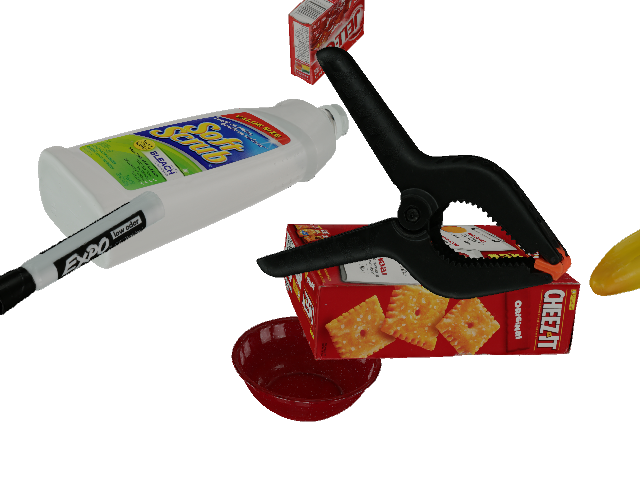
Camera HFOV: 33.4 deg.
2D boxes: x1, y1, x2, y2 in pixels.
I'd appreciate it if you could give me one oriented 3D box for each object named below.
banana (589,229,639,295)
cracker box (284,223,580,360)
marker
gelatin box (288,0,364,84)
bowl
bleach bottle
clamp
[{"bbox_3d":[0.277,0.005,0.728,0.198,0.037,0.069,-3,35,0],"label":"banana"},{"bbox_3d":[0.085,0.041,0.906,0.213,0.072,0.164,1,18,-11],"label":"cracker box"},{"bbox_3d":[-0.136,0.006,0.591,0.020,0.020,0.120,0,27,47],"label":"marker"},{"bbox_3d":[0.008,-0.200,0.993,0.030,0.089,0.073,30,-32,21],"label":"gelatin box"},{"bbox_3d":[-0.016,0.147,1.161,0.162,0.055,0.162,3,28,-2],"label":"bowl"},{"bbox_3d":[-0.085,-0.063,0.838,0.250,0.068,0.103,-25,50,-34],"label":"bleach bottle"},{"bbox_3d":[0.063,-0.030,0.696,0.210,0.165,0.036,16,17,21],"label":"clamp"}]
